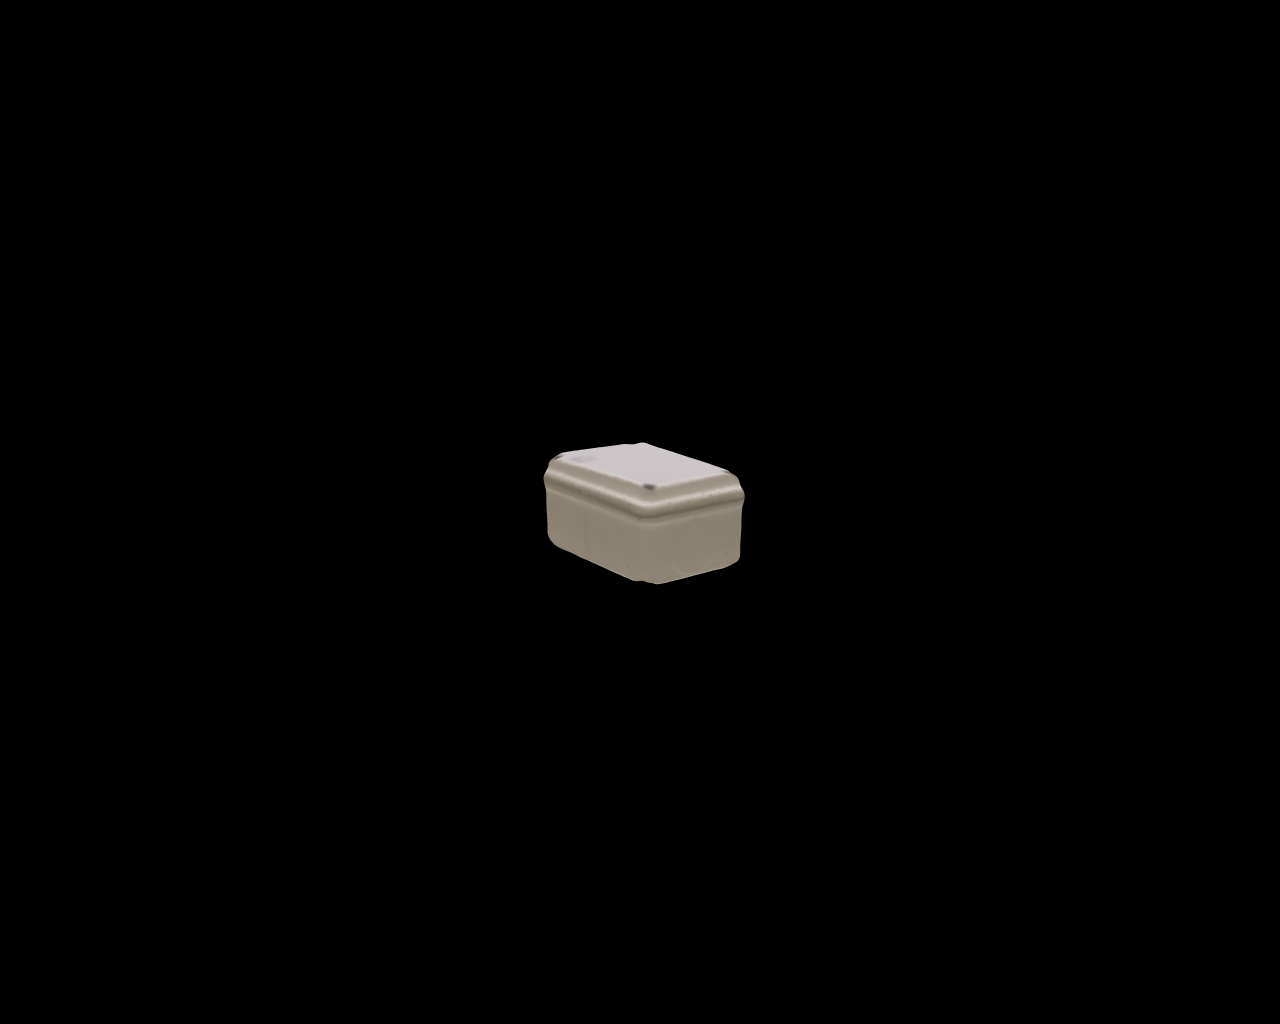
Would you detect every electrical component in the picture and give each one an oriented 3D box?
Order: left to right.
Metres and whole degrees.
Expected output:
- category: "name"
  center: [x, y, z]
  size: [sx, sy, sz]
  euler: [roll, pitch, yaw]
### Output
- category: "electrical component"
  center: [0.001, -0.003, 0.650]
  size: [0.078, 0.057, 0.113]
  euler: [-11, 19, -34]
